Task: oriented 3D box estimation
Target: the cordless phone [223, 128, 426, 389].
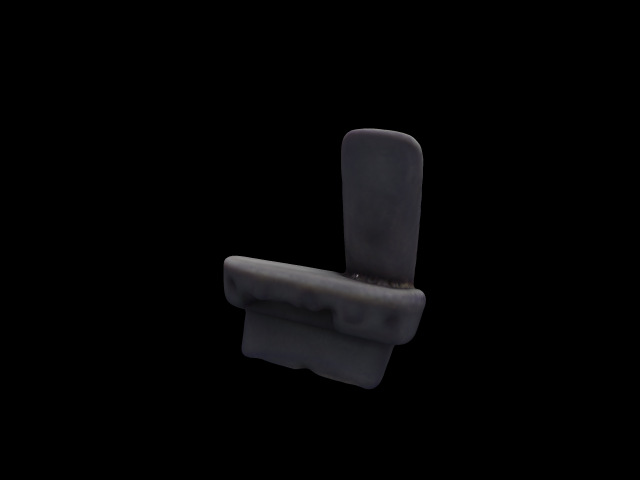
[{"bbox_3d":[0.004,0.001,0.400,0.147,0.185,0.094,8,35,11],"label":"cordless phone"}]
